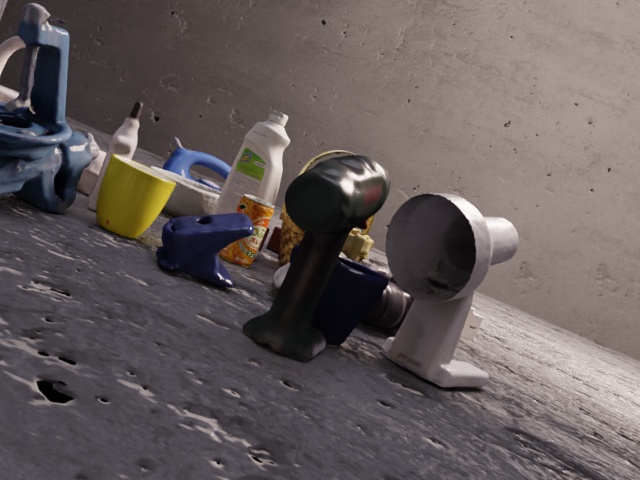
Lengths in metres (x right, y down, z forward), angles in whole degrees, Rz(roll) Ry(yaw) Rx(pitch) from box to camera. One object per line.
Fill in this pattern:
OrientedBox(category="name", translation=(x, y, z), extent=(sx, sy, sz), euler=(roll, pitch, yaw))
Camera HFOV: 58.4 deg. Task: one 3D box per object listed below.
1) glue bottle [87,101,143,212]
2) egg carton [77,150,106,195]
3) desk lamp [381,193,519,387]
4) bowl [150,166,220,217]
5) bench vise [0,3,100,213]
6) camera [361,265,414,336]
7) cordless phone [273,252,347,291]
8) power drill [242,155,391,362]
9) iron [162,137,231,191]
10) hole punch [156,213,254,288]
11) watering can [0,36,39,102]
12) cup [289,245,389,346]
OrientedBox(category="glue bottle", translation=(-0.300, -0.126, 0.855), extent=(0.037, 0.173, 0.078), euler=(21, 5, -22))
OrientedBox(category="egg carton", translation=(-0.392, -0.120, 0.992), extent=(0.107, 0.069, 0.150), euler=(23, 4, -3))
OrientedBox(category="desk lamp", translation=(0.155, 0.059, 0.688), extent=(0.117, 0.213, 0.204), euler=(27, 6, 40))
OrientedBox(category="bowl", translation=(-0.265, -0.080, 1.122), extent=(0.167, 0.075, 0.167), euler=(23, 4, -2))
OrientedBox(category="bench vise", translation=(-0.333, -0.149, 0.665), extent=(0.121, 0.220, 0.207), euler=(23, 4, -4))
OrientedBox(category="camera", translation=(0.098, 0.083, 0.851), extent=(0.137, 0.101, 0.142), euler=(18, 6, -46))
OrientedBox(category="cordless phone", translation=(0.007, 0.003, 0.799), extent=(0.094, 0.185, 0.147), euler=(22, 4, -10))
OrientedBox(category="power drill", translation=(0.005, 0.008, 0.581), extent=(0.075, 0.208, 0.230), euler=(24, 4, 12))
OrientedBox(category="iron", translation=(-0.241, -0.119, 1.279), extent=(0.259, 0.141, 0.118), euler=(21, 5, -20))
OrientedBox(category="hole punch", translation=(-0.143, -0.002, 0.705), extent=(0.101, 0.091, 0.108), euler=(21, 5, -22))
OrientedBox(category="watering can", translation=(-0.403, -0.172, 0.749), extent=(0.101, 0.194, 0.172), euler=(21, 5, -22))
OrientedBox(category="cup", translation=(0.007, 0.064, 0.652), extent=(0.117, 0.095, 0.092), euler=(24, 4, 11))
